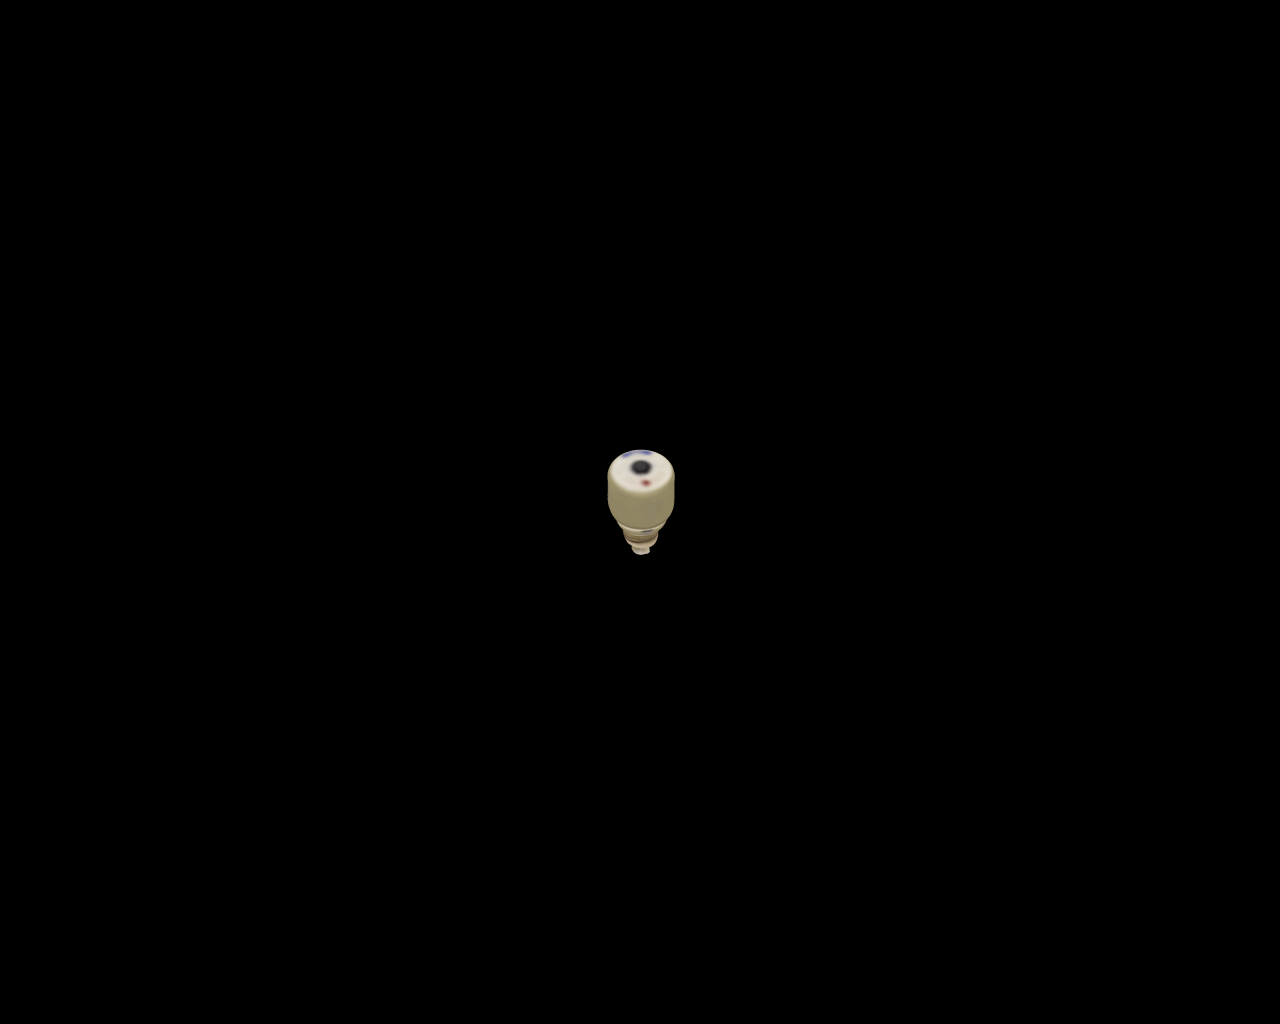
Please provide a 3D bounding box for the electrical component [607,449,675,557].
[{"bbox_3d":[0.001,-0.003,0.650,0.040,0.040,0.078,0,-43,0],"label":"electrical component"}]
